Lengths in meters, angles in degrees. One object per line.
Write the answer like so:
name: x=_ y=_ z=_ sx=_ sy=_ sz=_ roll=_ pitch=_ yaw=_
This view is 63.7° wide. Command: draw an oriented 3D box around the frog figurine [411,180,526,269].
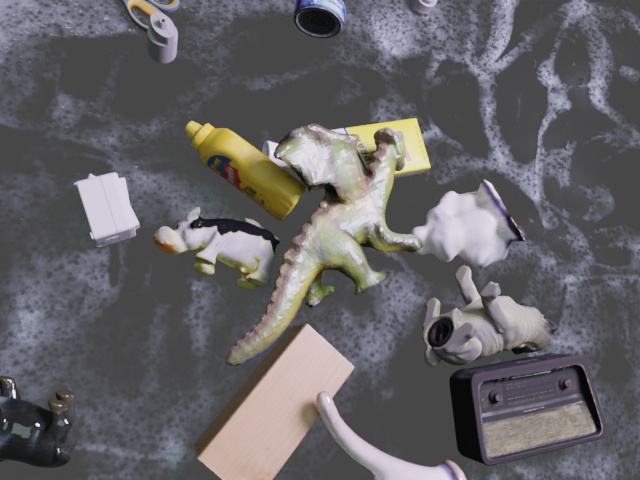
frog figurine: x=0.233 y=-0.011 z=0.849 sx=0.158 sy=0.124 sz=0.137 roll=-29 pitch=97 yaw=14

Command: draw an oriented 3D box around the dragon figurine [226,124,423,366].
dragon figurine: x=0.002 y=-0.036 z=0.706 sx=0.416 sy=0.122 sz=0.240 roll=-33 pitch=108 yaw=-34

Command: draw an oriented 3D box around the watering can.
watering can: x=0.099 y=0.349 z=0.675 sx=0.225 sy=0.104 sz=0.346 roll=-7 pitch=97 yaw=-19
